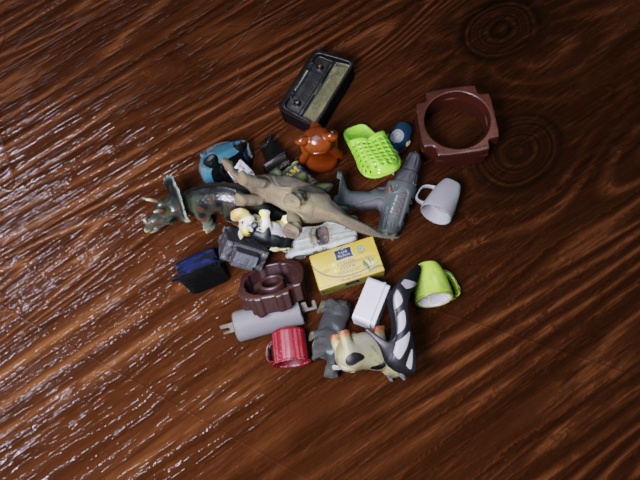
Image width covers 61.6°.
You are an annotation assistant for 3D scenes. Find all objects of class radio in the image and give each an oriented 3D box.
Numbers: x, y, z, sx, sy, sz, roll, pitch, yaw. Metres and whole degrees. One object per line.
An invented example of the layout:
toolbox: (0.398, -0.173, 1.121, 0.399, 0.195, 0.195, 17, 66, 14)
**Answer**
radio: (-0.009, -0.417, 1.517, 0.131, 0.073, 0.229, 27, 76, 14)

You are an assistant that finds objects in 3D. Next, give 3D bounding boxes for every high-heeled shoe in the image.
high-heeled shoe: (0.208, 0.177, 1.218, 0.145, 0.086, 0.249, 38, 66, 5)

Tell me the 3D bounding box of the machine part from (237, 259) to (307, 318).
machine part: (-0.114, 0.114, 1.311, 0.179, 0.056, 0.179, -11, 29, 6)

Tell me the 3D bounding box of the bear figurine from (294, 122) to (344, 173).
bear figurine: (-0.007, -0.256, 1.398, 0.120, 0.195, 0.132, -11, 70, 5)

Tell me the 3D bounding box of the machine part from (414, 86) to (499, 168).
machine part: (0.360, -0.299, 1.429, 0.202, 0.087, 0.201, -7, 71, 2)

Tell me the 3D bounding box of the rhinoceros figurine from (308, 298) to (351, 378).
rhinoceros figurine: (0.029, 0.235, 1.294, 0.112, 0.073, 0.190, 12, 68, -4)

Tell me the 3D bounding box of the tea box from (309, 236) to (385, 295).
tea box: (0.068, 0.066, 1.346, 0.170, 0.068, 0.098, -19, 71, 1)

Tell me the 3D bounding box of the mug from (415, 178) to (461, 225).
mug: (0.306, -0.108, 1.378, 0.110, 0.080, 0.107, 26, 64, 19)

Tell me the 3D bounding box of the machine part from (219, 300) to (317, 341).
machine part: (-0.126, 0.192, 1.321, 0.243, 0.079, 0.079, -16, 70, 0)

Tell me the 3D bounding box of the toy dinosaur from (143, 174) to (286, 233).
toy dinosaur: (-0.248, -0.095, 1.373, 0.405, 0.192, 0.131, -4, 73, 6)

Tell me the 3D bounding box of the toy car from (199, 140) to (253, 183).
toy car: (-0.270, -0.219, 1.467, 0.162, 0.109, 0.103, -40, 54, -16)

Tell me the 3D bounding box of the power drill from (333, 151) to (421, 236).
power drill: (0.144, -0.129, 1.392, 0.207, 0.086, 0.232, 10, 84, 5)

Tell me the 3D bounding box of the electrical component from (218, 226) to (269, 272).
electrical component: (-0.191, 0.024, 1.339, 0.115, 0.134, 0.058, 16, 110, -22)

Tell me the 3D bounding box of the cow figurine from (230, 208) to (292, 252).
cow figurine: (-0.144, -0.023, 1.320, 0.167, 0.068, 0.098, 11, 68, -31)

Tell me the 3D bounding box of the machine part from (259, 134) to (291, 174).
machine part: (-0.130, -0.229, 1.461, 0.084, 0.039, 0.139, -35, 48, 12)

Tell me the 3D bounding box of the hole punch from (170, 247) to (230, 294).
hole punch: (-0.304, 0.064, 1.369, 0.142, 0.115, 0.092, -19, 62, -1)

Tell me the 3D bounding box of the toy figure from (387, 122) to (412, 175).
toy figure: (0.196, -0.244, 1.446, 0.064, 0.057, 0.154, 14, 72, 48)

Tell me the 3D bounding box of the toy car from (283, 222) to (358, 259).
toy car: (-0.003, -0.004, 1.376, 0.202, 0.056, 0.073, -14, 70, 10)

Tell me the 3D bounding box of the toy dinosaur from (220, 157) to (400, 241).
toy dinosaur: (-0.038, -0.092, 1.291, 0.472, 0.198, 0.105, 30, 122, 14)

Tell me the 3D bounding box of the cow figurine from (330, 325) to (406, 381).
cow figurine: (0.125, 0.265, 1.235, 0.195, 0.085, 0.127, 1, 73, -29)
